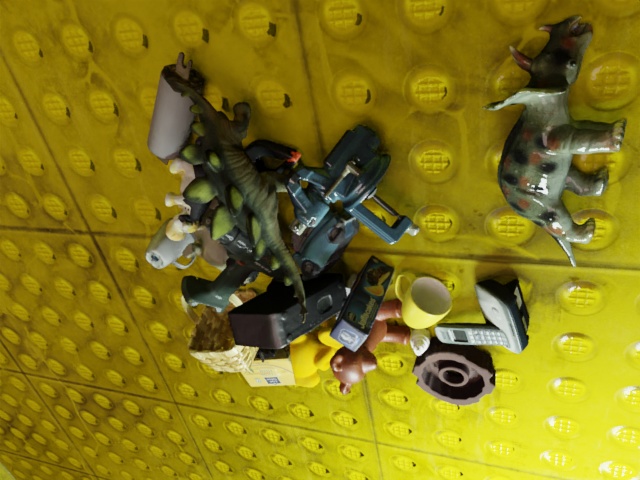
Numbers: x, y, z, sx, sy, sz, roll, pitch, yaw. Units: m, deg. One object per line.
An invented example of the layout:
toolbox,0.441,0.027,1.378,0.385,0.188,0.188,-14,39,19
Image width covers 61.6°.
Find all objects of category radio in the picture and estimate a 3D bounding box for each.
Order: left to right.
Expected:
radio,-0.054,0.132,1.053,0.131,0.229,0.073,-3,106,40

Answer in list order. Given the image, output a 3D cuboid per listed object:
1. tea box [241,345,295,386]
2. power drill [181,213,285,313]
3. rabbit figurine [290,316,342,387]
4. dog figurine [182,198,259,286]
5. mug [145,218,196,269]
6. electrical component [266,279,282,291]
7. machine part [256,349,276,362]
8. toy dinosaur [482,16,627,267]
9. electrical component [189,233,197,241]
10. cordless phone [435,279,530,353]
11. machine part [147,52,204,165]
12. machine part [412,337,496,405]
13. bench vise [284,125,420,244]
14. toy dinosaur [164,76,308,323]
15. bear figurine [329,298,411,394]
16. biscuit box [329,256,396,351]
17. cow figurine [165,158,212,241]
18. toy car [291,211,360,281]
tea box,-0.120,0.316,1.374,0.170,0.068,0.098,-13,119,30
power drill,-0.180,0.047,1.042,0.207,0.086,0.232,-44,136,21
rabbit figurine,0.018,0.245,1.250,0.173,0.122,0.162,0,117,6
dog figurine,-0.207,-0.001,1.162,0.121,0.172,0.190,-14,152,18
mug,-0.338,0.023,1.214,0.081,0.107,0.109,-23,112,37
electrical component,-0.069,0.155,1.195,0.134,0.115,0.058,17,135,11
machine part,-0.159,0.268,1.343,0.139,0.084,0.039,-11,129,30
toy dinosaur,0.339,-0.112,0.817,0.192,0.131,0.404,19,136,26
electrical component,-0.266,-0.021,1.205,0.063,0.021,0.093,-7,123,28
cordless phone,0.305,0.148,1.052,0.184,0.089,0.146,-7,123,33
machine part,-0.273,-0.235,1.005,0.079,0.079,0.243,29,131,0
machine part,0.295,0.288,1.180,0.180,0.056,0.179,12,131,14
bench vise,0.064,-0.066,0.927,0.240,0.223,0.129,37,172,-13
toy dinosaur,-0.128,-0.077,0.933,0.105,0.198,0.471,-25,107,37
bear figurine,0.102,0.221,1.118,0.132,0.196,0.120,-4,121,25
biscuit box,0.084,0.119,1.041,0.059,0.203,0.062,32,131,-1
cow figurine,-0.246,-0.074,1.048,0.098,0.068,0.167,14,99,25
toy car,-0.002,-0.003,1.055,0.103,0.109,0.161,40,124,14
